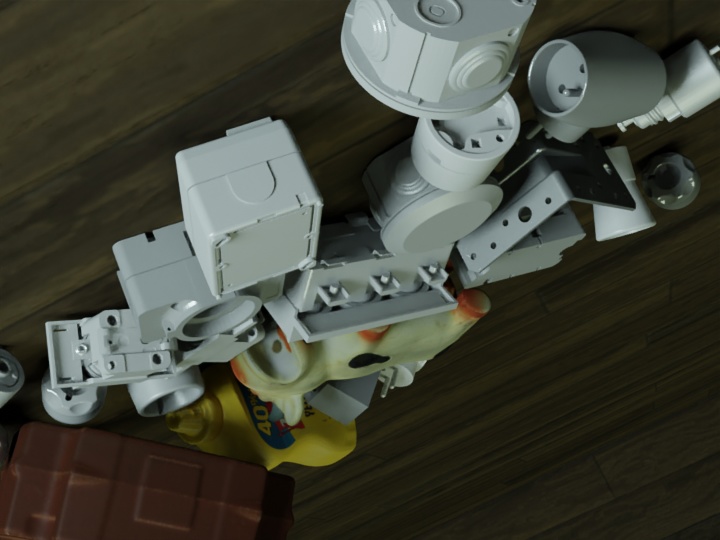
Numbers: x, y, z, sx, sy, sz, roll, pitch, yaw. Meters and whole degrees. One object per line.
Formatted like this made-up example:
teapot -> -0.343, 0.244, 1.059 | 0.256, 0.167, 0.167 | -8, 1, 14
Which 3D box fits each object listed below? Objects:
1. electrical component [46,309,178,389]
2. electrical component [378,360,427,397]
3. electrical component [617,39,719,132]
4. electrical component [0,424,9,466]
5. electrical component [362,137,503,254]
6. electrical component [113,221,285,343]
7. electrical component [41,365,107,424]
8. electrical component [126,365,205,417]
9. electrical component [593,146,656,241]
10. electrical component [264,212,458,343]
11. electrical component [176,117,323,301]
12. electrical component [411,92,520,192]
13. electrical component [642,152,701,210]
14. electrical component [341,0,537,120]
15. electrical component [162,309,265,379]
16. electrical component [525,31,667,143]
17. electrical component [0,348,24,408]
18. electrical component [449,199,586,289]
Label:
electrical component -> -0.151, 0.048, 0.674 | 0.081, 0.042, 0.064 | -3, 168, -32
electrical component -> 0.034, 0.076, 0.945 | 0.044, 0.079, 0.077 | 27, 143, -9
electrical component -> 0.202, -0.116, 0.700 | 0.078, 0.040, 0.040 | -33, 159, 22
electrical component -> -0.269, 0.125, 0.761 | 0.048, 0.048, 0.062 | -23, 166, -3
electrical component -> 0.044, -0.048, 0.673 | 0.080, 0.051, 0.080 | -21, 160, -8
electrical component -> -0.094, 0.005, 0.640 | 0.089, 0.055, 0.050 | -19, 159, -16
electrical component -> -0.198, 0.087, 0.745 | 0.043, 0.043, 0.062 | -16, 160, -23
electrical component -> -0.142, 0.073, 0.770 | 0.055, 0.047, 0.055 | -22, 160, -8
electrical component -> 0.187, -0.058, 0.789 | 0.044, 0.065, 0.044 | -15, 175, -1
electrical component -> 0.000, 0.000, 0.722 | 0.121, 0.078, 0.063 | -11, 134, -33
electrical component -> -0.061, -0.031, 0.579 | 0.062, 0.061, 0.096 | -20, 160, -13
electrical component -> 0.058, -0.077, 0.614 | 0.055, 0.055, 0.047 | -18, 163, -17
electrical component -> 0.254, -0.070, 0.873 | 0.043, 0.043, 0.062 | -31, 161, 18
electrical component -> 0.034, -0.110, 0.466 | 0.080, 0.080, 0.051 | -17, 154, -19
electrical component -> -0.102, 0.038, 0.736 | 0.081, 0.042, 0.064 | -32, 160, 22
electrical component -> 0.131, -0.103, 0.646 | 0.077, 0.043, 0.079 | -7, 154, -40
electrical component -> -0.243, 0.078, 0.678 | 0.065, 0.044, 0.044 | -40, 155, 26
electrical component -> 0.108, -0.030, 0.787 | 0.089, 0.055, 0.050 | -13, 157, -30
